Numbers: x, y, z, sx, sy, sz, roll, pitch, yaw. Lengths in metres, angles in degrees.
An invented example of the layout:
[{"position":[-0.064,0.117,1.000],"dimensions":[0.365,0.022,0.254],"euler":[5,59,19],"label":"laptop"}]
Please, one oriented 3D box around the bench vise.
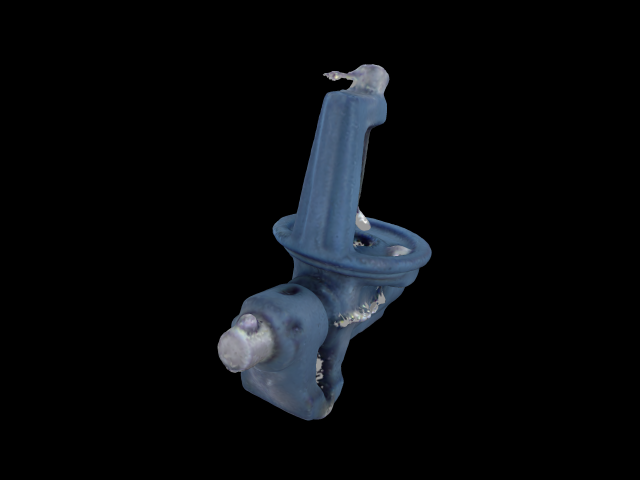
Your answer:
[{"position":[0.015,0.003,0.397],"dimensions":[0.121,0.220,0.207],"euler":[7,32,12],"label":"bench vise"}]
